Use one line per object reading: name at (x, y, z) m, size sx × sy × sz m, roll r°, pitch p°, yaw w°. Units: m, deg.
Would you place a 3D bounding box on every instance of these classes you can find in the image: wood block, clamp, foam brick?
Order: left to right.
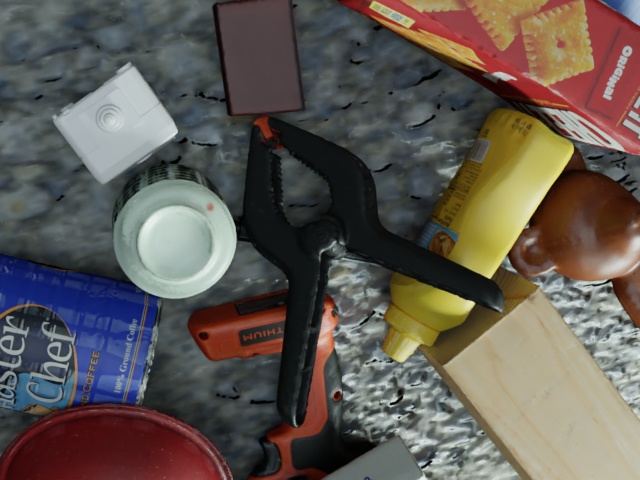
foam brick at (-0.043, -0.125, 0.733) m, size 0.051 × 0.053 × 0.078 m, roll -9°, pitch 99°, yaw -8°
clamp at (0.017, 0.000, 0.718) m, size 0.164 × 0.036 × 0.210 m, roll -24°, pitch 70°, yaw 8°
wood block at (0.172, 0.130, 0.790) m, size 0.090 × 0.091 × 0.206 m, roll -39°, pitch 103°, yaw -2°

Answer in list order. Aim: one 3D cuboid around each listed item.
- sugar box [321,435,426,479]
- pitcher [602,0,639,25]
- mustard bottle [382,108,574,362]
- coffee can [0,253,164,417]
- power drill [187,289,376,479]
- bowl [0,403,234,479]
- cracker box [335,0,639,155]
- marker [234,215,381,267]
sugar box at (0.049, 0.221, 0.767) m, size 0.093 × 0.048 × 0.176 m, roll -30°, pitch 137°, yaw -3°
pitcher at (0.231, -0.262, 0.684) m, size 0.144 × 0.149 × 0.243 m, roll 8°, pitch 127°, yaw -37°
mustard bottle at (0.101, 0.001, 0.754) m, size 0.058 × 0.096 × 0.191 m, roll 31°, pitch 93°, yaw -14°
coffee can at (-0.185, 0.067, 0.717) m, size 0.140 × 0.103 × 0.103 m, roll 13°, pitch 97°, yaw -11°
power drill at (-0.040, 0.137, 0.776) m, size 0.184 × 0.057 × 0.187 m, roll -14°, pitch 104°, yaw -10°
bowl at (-0.136, 0.185, 0.700) m, size 0.162 × 0.055 × 0.162 m, roll -1°, pitch 123°, yaw -2°
cracker box at (0.116, -0.139, 0.699) m, size 0.213 × 0.164 × 0.072 m, roll 30°, pitch 96°, yaw -12°
marker at (-0.005, 0.001, 0.777) m, size 0.121 × 0.020 × 0.020 m, roll 10°, pitch 98°, yaw -10°
